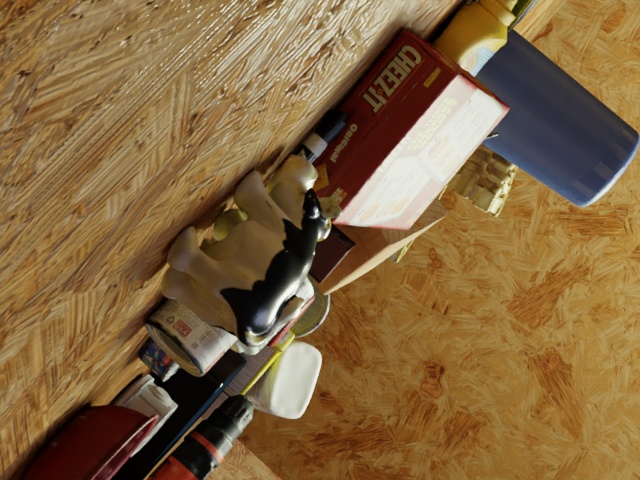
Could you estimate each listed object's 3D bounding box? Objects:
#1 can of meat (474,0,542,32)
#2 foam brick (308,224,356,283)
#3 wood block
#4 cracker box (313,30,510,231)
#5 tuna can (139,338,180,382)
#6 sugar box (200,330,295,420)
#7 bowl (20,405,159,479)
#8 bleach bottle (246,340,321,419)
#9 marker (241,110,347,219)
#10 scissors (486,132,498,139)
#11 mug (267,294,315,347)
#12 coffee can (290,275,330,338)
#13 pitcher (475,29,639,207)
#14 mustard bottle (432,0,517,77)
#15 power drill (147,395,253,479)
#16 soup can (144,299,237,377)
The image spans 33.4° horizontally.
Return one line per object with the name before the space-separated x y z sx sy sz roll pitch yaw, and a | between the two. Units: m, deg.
can of meat | 0.217 -0.275 1.123 0.083 0.057 0.102 -45 175 -28
foam brick | -0.008 0.001 1.195 0.051 0.078 0.053 -50 177 14
wood block | 0.052 -0.016 1.285 0.090 0.091 0.206 -28 174 -28
cracker box | 0.077 -0.093 0.978 0.164 0.072 0.213 -50 162 14
tuna can | -0.133 0.092 1.017 0.086 0.034 0.086 -48 176 -5
sugar box | -0.116 0.151 1.345 0.176 0.093 0.048 -50 175 36
bowl | -0.221 0.204 0.971 0.162 0.055 0.162 -48 176 -5
bleach bottle | -0.096 0.173 1.460 0.251 0.068 0.102 7 -103 59
marker | -0.021 -0.060 0.878 0.121 0.020 0.020 -48 176 -1
scissors | 0.079 -0.083 1.112 0.202 0.016 0.096 -18 173 25
mug | -0.068 0.077 1.226 0.117 0.081 0.093 -47 176 -21
coffee can | -0.038 0.080 1.432 0.103 0.103 0.140 -48 176 -3
pitcher | 0.237 -0.146 1.232 0.145 0.243 0.149 -53 -179 31
mustard bottle | 0.136 -0.183 1.101 0.192 0.058 0.096 -50 164 16
power drill | -0.160 0.274 1.316 0.184 0.057 0.188 -46 176 -22
soup can | -0.090 0.057 0.904 0.102 0.068 0.068 -47 176 -19
